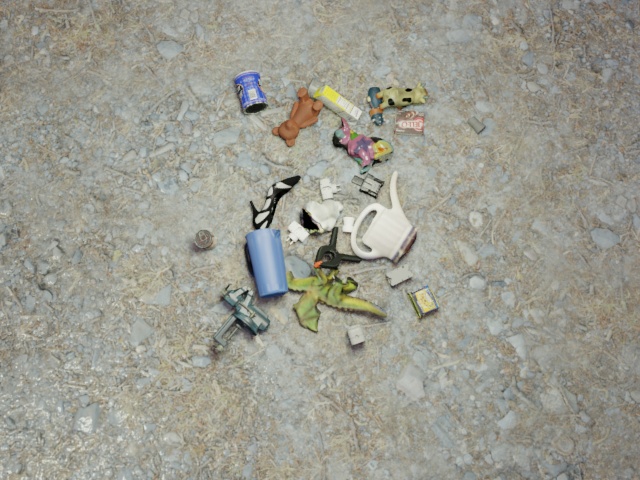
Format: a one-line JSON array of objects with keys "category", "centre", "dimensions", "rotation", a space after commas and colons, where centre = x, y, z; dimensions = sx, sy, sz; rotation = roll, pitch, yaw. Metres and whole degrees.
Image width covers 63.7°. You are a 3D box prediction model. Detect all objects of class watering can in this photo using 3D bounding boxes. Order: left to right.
[{"category": "watering can", "centre": [0.265, -0.066, 1.919], "dimensions": [0.225, 0.104, 0.348], "rotation": [33, 89, 5]}]

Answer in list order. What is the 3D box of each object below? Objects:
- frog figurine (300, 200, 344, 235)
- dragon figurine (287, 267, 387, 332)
[{"category": "frog figurine", "centre": [0.006, -0.098, 1.954], "dimensions": [0.138, 0.120, 0.162], "rotation": [39, 49, 14]}, {"category": "dragon figurine", "centre": [0.020, 0.231, 1.906], "dimensions": [0.412, 0.123, 0.241], "rotation": [39, 102, 8]}]
